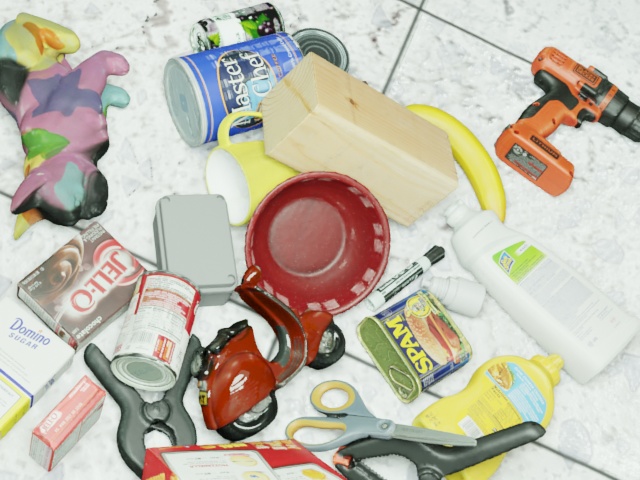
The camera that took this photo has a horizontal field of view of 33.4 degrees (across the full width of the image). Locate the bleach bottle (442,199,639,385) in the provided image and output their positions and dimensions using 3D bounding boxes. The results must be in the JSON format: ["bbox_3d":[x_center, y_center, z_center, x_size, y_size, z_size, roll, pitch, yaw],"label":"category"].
[{"bbox_3d":[0.246,0.045,1.233,0.251,0.068,0.102,45,60,11],"label":"bleach bottle"}]

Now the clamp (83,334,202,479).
[{"bbox_3d":[-0.158,0.169,1.068,0.120,0.039,0.171,-15,68,-18],"label":"clamp"}]

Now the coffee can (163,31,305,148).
[{"bbox_3d":[-0.094,-0.173,1.218,0.140,0.103,0.103,-19,71,-24],"label":"coffee can"}]

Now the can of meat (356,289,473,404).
[{"bbox_3d":[0.104,0.113,1.161,0.083,0.058,0.102,-27,75,-29],"label":"can of meat"}]

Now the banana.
[{"bbox_3d":[0.167,-0.104,1.301,0.069,0.037,0.198,-44,80,-11],"label":"banana"}]

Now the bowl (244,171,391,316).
[{"bbox_3d":[-0.008,0.001,1.159,0.162,0.055,0.162,-3,102,-14],"label":"bowl"}]

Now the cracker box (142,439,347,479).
[{"bbox_3d":[-0.045,0.250,0.948,0.163,0.214,0.072,4,101,-32],"label":"cracker box"}]

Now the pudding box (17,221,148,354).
[{"bbox_3d":[-0.241,0.048,1.102,0.090,0.039,0.113,43,61,6],"label":"pudding box"}]

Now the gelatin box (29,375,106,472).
[{"bbox_3d":[-0.240,0.174,1.010,0.030,0.089,0.073,39,61,4],"label":"gelatin box"}]

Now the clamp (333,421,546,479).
[{"bbox_3d":[0.119,0.232,1.072,0.210,0.036,0.164,19,100,13],"label":"clamp"}]

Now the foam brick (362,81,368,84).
[{"bbox_3d":[0.028,-0.147,1.270,0.078,0.051,0.053,-20,72,-24],"label":"foam brick"}]

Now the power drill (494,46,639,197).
[{"bbox_3d":[0.320,-0.142,1.352,0.184,0.057,0.187,35,57,7],"label":"power drill"}]

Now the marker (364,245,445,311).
[{"bbox_3d":[0.099,0.041,1.216,0.121,0.020,0.020,-35,78,-27],"label":"marker"}]

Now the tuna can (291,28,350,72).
[{"bbox_3d":[-0.007,-0.217,1.305,0.086,0.034,0.086,7,63,-13],"label":"tuna can"}]

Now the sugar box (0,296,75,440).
[{"bbox_3d":[-0.328,0.147,1.025,0.093,0.048,0.176,39,57,4],"label":"sugar box"}]

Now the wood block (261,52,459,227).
[{"bbox_3d":[0.045,-0.108,1.180,0.205,0.090,0.091,26,40,-31],"label":"wood block"}]

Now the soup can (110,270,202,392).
[{"bbox_3d":[-0.162,0.089,1.055,0.068,0.069,0.102,18,53,-7],"label":"soup can"}]

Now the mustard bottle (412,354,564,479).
[{"bbox_3d":[0.196,0.180,1.152,0.191,0.058,0.096,-33,78,-27],"label":"mustard bottle"}]

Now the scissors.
[{"bbox_3d":[0.062,0.176,1.079,0.202,0.016,0.096,-8,41,19],"label":"scissors"}]
